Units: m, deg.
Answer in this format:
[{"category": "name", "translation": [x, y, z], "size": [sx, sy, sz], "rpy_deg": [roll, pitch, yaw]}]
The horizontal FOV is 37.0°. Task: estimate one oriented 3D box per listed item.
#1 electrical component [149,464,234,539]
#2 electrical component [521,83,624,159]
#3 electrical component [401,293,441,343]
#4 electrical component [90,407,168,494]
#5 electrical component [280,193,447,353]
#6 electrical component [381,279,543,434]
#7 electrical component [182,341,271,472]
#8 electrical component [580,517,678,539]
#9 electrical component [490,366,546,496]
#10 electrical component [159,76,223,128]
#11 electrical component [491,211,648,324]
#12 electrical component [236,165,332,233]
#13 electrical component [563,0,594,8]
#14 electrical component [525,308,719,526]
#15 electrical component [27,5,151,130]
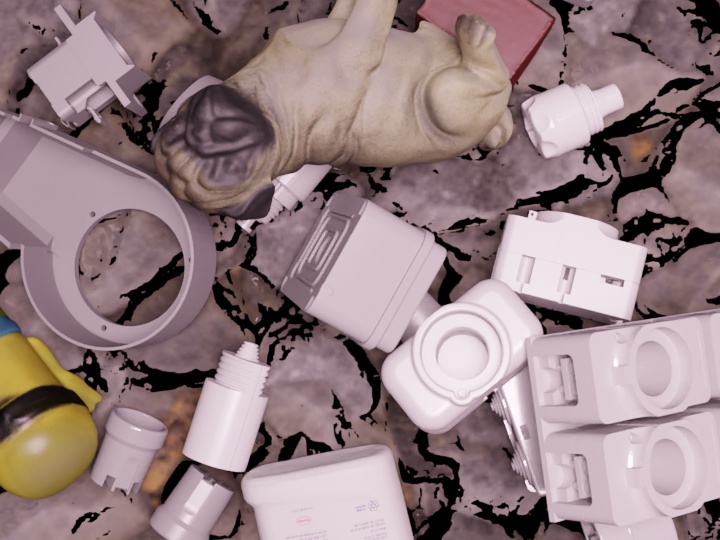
[{"category": "electrical component", "translation": [-0.110, 0.156, 0.707], "size": [0.040, 0.040, 0.046], "rpy_deg": [33, 83, 4]}, {"category": "electrical component", "translation": [0.141, -0.102, 0.705], "size": [0.062, 0.043, 0.043], "rpy_deg": [-23, 87, 0]}, {"category": "electrical component", "translation": [0.050, 0.045, 0.704], "size": [0.044, 0.044, 0.065], "rpy_deg": [-45, 82, 0]}, {"category": "electrical component", "translation": [-0.154, 0.119, 0.710], "size": [0.040, 0.040, 0.046], "rpy_deg": [23, 94, 3]}, {"category": "electrical component", "translation": [0.000, 0.000, 0.669], "size": [0.057, 0.113, 0.078], "rpy_deg": [30, 89, -14]}, {"category": "electrical component", "translation": [0.062, 0.052, 0.648], "size": [0.095, 0.059, 0.053], "rpy_deg": [-39, 76, -2]}, {"category": "electrical component", "translation": [-0.084, 0.087, 0.706], "size": [0.043, 0.043, 0.081], "rpy_deg": [17, 88, 3]}, {"category": "electrical component", "translation": [0.171, 0.165, 0.687], "size": [0.047, 0.055, 0.055], "rpy_deg": [-19, 87, -2]}, {"category": "electrical component", "translation": [0.138, 0.091, 0.693], "size": [0.100, 0.048, 0.099], "rpy_deg": [-19, 86, 2]}, {"category": "electrical component", "translation": [-0.095, -0.090, 0.708], "size": [0.057, 0.058, 0.078], "rpy_deg": [41, 89, 1]}, {"category": "electrical component", "translation": [0.134, -0.003, 0.695], "size": [0.089, 0.050, 0.055], "rpy_deg": [14, 84, 6]}, {"category": "electrical component", "translation": [-0.053, -0.058, 0.713], "size": [0.040, 0.040, 0.078], "rpy_deg": [40, 89, 4]}, {"category": "electrical component", "translation": [0.157, -0.218, 0.702], "size": [0.058, 0.057, 0.078], "rpy_deg": [22, 89, 3]}, {"category": "electrical component", "translation": [0.195, 0.080, 0.638], "size": [0.186, 0.060, 0.105], "rpy_deg": [-6, 87, -33]}, {"category": "electrical component", "translation": [-0.183, -0.132, 0.721], "size": [0.064, 0.042, 0.081], "rpy_deg": [-36, 86, 2]}]
